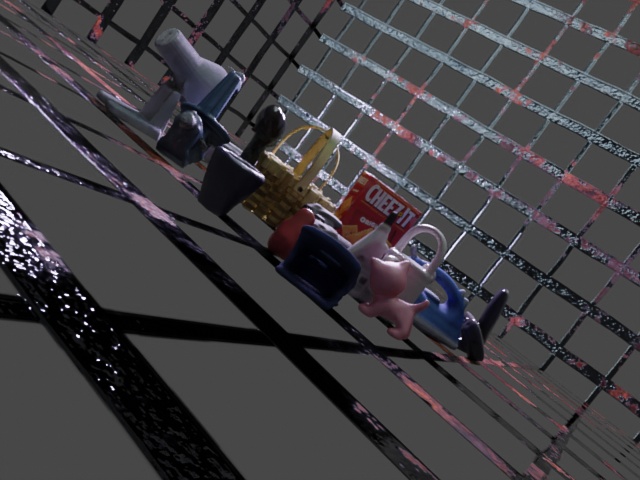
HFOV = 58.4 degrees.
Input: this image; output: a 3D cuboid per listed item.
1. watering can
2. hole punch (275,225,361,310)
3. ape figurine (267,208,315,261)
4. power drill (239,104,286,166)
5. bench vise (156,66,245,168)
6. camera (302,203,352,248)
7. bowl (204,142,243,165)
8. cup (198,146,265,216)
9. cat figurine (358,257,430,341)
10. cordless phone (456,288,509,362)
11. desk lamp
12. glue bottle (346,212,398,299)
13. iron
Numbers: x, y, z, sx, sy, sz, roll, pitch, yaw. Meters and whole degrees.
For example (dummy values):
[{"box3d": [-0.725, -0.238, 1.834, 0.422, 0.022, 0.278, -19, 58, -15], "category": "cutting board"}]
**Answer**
[{"box3d": [0.167, 0.058, 1.099, 0.100, 0.194, 0.173, 37, 6, 13], "category": "watering can"}, {"box3d": [0.003, 0.037, 0.826, 0.108, 0.091, 0.101, 37, 6, 10], "category": "hole punch"}, {"box3d": [-0.040, -0.011, 0.947, 0.077, 0.092, 0.076, 40, 7, 36], "category": "ape figurine"}, {"box3d": [-0.146, -0.201, 1.269, 0.076, 0.208, 0.229, 35, 6, -7], "category": "power drill"}, {"box3d": [-0.215, -0.241, 1.131, 0.122, 0.219, 0.207, 34, 6, -21], "category": "bench vise"}, {"box3d": [0.010, 0.004, 1.080, 0.137, 0.101, 0.143, 34, 6, -19], "category": "camera"}, {"box3d": [-0.234, -0.201, 1.420, 0.167, 0.074, 0.167, 36, 6, -4], "category": "bowl"}, {"box3d": [-0.144, -0.084, 0.917, 0.091, 0.095, 0.118, 39, 6, 27], "category": "cup"}, {"box3d": [0.127, 0.091, 0.984, 0.127, 0.117, 0.067, 38, 6, 15], "category": "cat figurine"}, {"box3d": [0.400, 0.196, 1.401, 0.094, 0.185, 0.147, 36, 6, 0], "category": "cordless phone"}, {"box3d": [-0.314, -0.318, 1.203, 0.117, 0.213, 0.204, 41, 7, 40], "category": "desk lamp"}, {"box3d": [0.089, 0.020, 1.050, 0.078, 0.173, 0.037, 34, 6, -21], "category": "glue bottle"}, {"box3d": [0.249, 0.129, 1.276, 0.259, 0.141, 0.118, 34, 6, -19], "category": "iron"}]
